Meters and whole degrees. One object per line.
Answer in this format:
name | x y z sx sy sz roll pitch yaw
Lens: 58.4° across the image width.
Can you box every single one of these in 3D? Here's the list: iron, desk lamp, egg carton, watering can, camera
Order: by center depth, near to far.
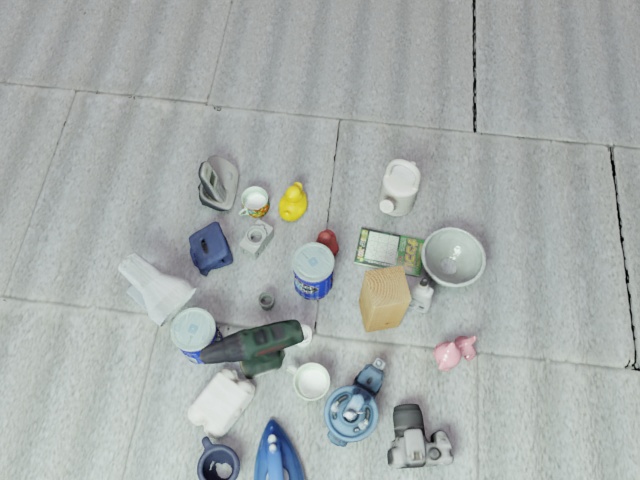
iron | -0.093 0.506 1.230 0.118 0.141 0.258 -9 66 -5
camera | 0.221 0.440 1.290 0.143 0.101 0.137 -3 65 -3
egg carton | -0.227 0.376 1.326 0.107 0.069 0.150 32 69 13
desk lamp | -0.388 0.121 1.360 0.203 0.213 0.118 36 70 14
watering can | 0.212 -0.141 1.506 0.101 0.194 0.173 7 65 2

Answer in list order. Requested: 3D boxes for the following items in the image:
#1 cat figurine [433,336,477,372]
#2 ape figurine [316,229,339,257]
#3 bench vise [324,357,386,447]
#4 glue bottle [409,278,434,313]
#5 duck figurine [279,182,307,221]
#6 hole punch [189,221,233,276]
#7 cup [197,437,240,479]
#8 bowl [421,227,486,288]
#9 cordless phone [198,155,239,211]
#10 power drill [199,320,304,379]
cat figurine | 0.320 0.265 1.364 0.128 0.118 0.067 -26 68 -12
ape figurine | 0.014 0.005 1.490 0.078 0.092 0.076 -38 71 -16
bench vise | 0.077 0.345 1.265 0.121 0.220 0.207 13 66 5
glue bottle | 0.243 0.128 1.394 0.078 0.173 0.037 22 67 9
duck figurine | -0.073 -0.108 1.543 0.077 0.086 0.105 20 66 8
hole punch | -0.285 0.022 1.475 0.101 0.091 0.108 -20 67 -10
cup | -0.224 0.491 1.260 0.092 0.095 0.117 -29 69 -14
bowl | 0.339 0.055 1.484 0.167 0.075 0.167 1 65 -1
cordless phone | -0.276 -0.174 1.514 0.094 0.185 0.147 4 65 1
power drill | -0.148 0.253 1.308 0.230 0.208 0.075 -19 67 -9
